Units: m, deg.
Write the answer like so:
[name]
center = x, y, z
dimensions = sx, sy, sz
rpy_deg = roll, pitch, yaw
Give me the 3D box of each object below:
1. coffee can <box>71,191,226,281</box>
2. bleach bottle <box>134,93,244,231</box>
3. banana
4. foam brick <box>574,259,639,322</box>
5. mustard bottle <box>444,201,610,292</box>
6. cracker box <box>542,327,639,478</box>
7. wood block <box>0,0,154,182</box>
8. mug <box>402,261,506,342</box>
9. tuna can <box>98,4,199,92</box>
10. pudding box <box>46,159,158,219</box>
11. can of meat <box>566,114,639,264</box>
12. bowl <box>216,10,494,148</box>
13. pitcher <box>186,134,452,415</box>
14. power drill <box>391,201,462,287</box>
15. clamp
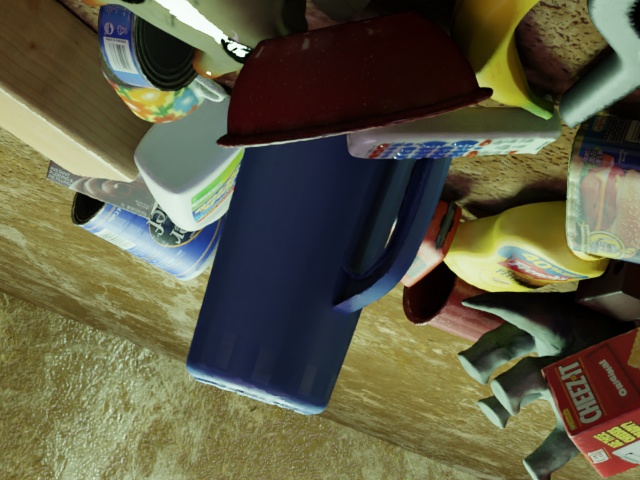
[coffee can]
center = -0.183, -0.031, 1.160
dimensions = 0.140, 0.102, 0.103
rpy_deg = 31, 162, -31
[bleach bottle]
center = -0.110, -0.063, 1.004
dimensions = 0.068, 0.102, 0.251
rpy_deg = 44, 173, 5
[banana]
center = 0.109, -0.126, 0.605
dimensions = 0.069, 0.037, 0.198
rpy_deg = 5, 163, 8
[foam brick]
center = 0.263, 0.034, 0.909
dimensions = 0.051, 0.053, 0.078
rpy_deg = 24, 164, -12
[mustard bottle]
center = 0.187, 0.005, 0.897
dimensions = 0.096, 0.058, 0.192
rpy_deg = 23, 164, -17
[cracker box]
center = 0.307, 0.112, 0.883
dimensions = 0.214, 0.072, 0.164
rpy_deg = -26, 149, 12
[wood block]
center = -0.234, -0.137, 0.894
dimensions = 0.091, 0.090, 0.205
rpy_deg = 9, 161, 38
[mug]
center = 0.148, 0.048, 1.053
dimensions = 0.081, 0.093, 0.117
rpy_deg = 22, 145, -25
[tuna can]
center = -0.110, -0.145, 0.719
dimensions = 0.034, 0.086, 0.086
rpy_deg = 14, 163, 28
[pudding box]
center = -0.202, -0.083, 1.042
dimensions = 0.113, 0.039, 0.090
rpy_deg = 21, 122, -5
[can of meat]
center = 0.209, -0.031, 0.699
dimensions = 0.084, 0.057, 0.102
rpy_deg = 13, 136, 23
[bowl]
center = 0.015, -0.095, 0.609
dimensions = 0.162, 0.055, 0.162
rpy_deg = -11, -169, 2
[pitcher]
center = -0.005, 0.001, 0.782
dimensions = 0.145, 0.243, 0.149
rpy_deg = 18, 170, -3
[power drill]
center = 0.019, -0.026, 0.963
dimensions = 0.187, 0.057, 0.185
rpy_deg = 25, 156, -8
[clamp]
center = 0.186, -0.104, 0.574
dimensions = 0.165, 0.036, 0.209
rpy_deg = 11, 160, 34
